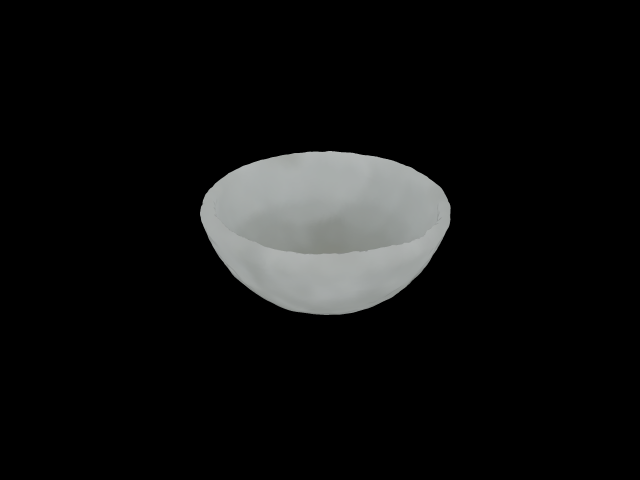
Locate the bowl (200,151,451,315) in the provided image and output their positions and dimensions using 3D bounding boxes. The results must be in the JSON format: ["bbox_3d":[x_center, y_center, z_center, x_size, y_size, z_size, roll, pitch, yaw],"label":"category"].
[{"bbox_3d":[0.004,0.001,0.400,0.167,0.075,0.167,0,30,0],"label":"bowl"}]
